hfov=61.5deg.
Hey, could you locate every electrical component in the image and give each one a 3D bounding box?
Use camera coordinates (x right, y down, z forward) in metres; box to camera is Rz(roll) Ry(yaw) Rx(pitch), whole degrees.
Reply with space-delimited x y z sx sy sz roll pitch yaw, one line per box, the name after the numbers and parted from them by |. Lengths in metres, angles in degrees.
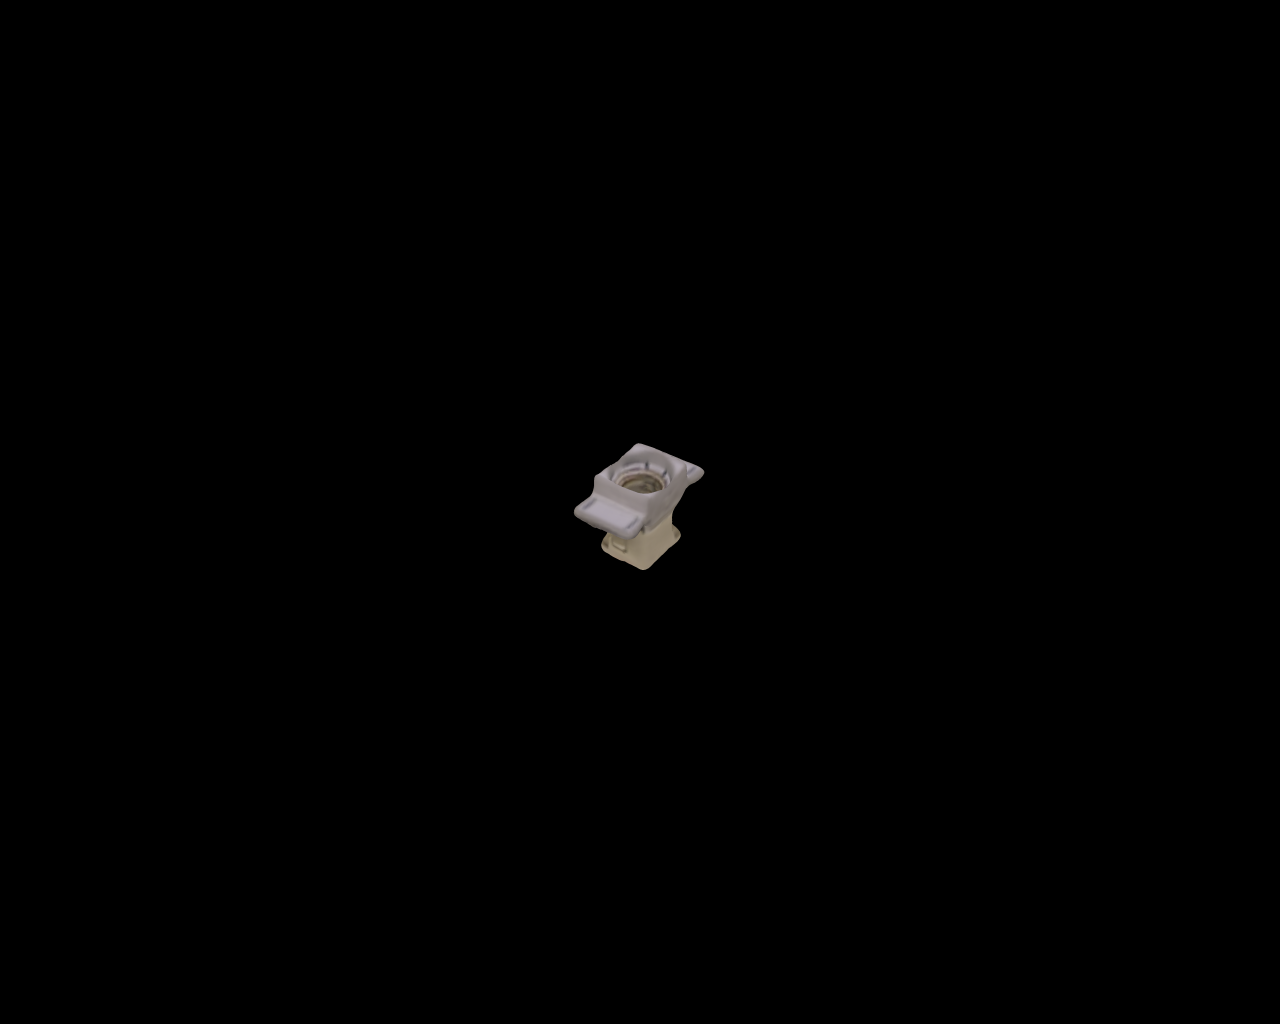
0.001 -0.003 0.650 0.042 0.063 0.081 25 45 28 | electrical component
